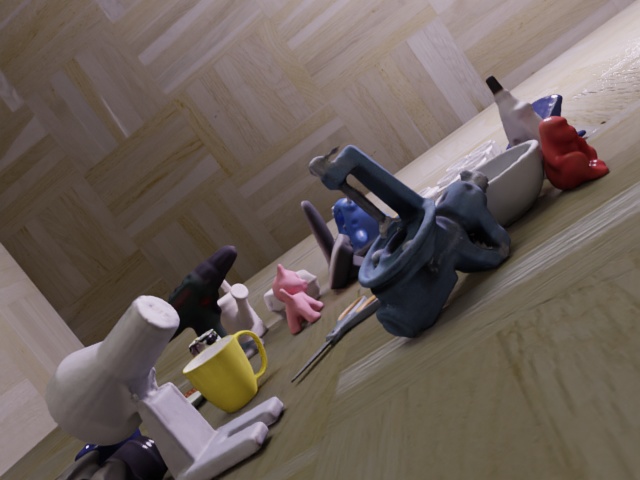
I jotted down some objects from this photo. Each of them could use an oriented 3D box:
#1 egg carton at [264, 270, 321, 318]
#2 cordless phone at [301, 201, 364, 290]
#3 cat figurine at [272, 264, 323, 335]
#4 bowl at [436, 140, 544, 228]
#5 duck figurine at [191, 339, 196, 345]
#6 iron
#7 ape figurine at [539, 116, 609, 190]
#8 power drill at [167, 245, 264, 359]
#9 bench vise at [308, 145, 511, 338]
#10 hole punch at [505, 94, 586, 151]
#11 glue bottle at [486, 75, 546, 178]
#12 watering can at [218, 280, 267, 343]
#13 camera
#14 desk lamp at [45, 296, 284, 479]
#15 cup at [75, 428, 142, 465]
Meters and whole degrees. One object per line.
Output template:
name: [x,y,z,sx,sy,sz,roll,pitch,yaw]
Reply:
egg carton: [-0.062,0.121,1.253,0.107,0.069,0.150,-39,5,-22]
cordless phone: [0.011,0.004,1.157,0.094,0.185,0.147,-37,5,0]
cat figurine: [-0.054,0.102,1.078,0.067,0.118,0.128,-36,5,7]
bowl: [0.239,-0.059,0.778,0.167,0.075,0.167,-36,5,4]
duck figurine: [-0.242,0.247,1.227,0.104,0.086,0.078,-31,7,47]
iron: [0.076,-0.041,1.393,0.119,0.141,0.258,-38,5,-13]
ape figurine: [0.307,-0.114,0.715,0.078,0.092,0.076,-40,6,-32]
power drill: [-0.209,0.154,1.146,0.230,0.208,0.075,-37,5,-6]
bench vise: [0.094,-0.029,0.649,0.208,0.220,0.121,-41,6,-40]
hole punch: [0.357,-0.173,0.937,0.101,0.091,0.108,-38,5,-15]
glue bottle: [0.297,-0.170,0.842,0.037,0.173,0.078,-38,5,-15]
watering can: [-0.207,0.149,1.267,0.172,0.194,0.101,-34,5,25]
camera: [-0.250,0.297,0.698,0.143,0.101,0.137,-32,6,41]
desk lamp: [-0.189,0.183,0.677,0.203,0.213,0.118,-35,5,17]
cup: [-0.277,0.309,0.820,0.091,0.095,0.118,-35,5,15]
